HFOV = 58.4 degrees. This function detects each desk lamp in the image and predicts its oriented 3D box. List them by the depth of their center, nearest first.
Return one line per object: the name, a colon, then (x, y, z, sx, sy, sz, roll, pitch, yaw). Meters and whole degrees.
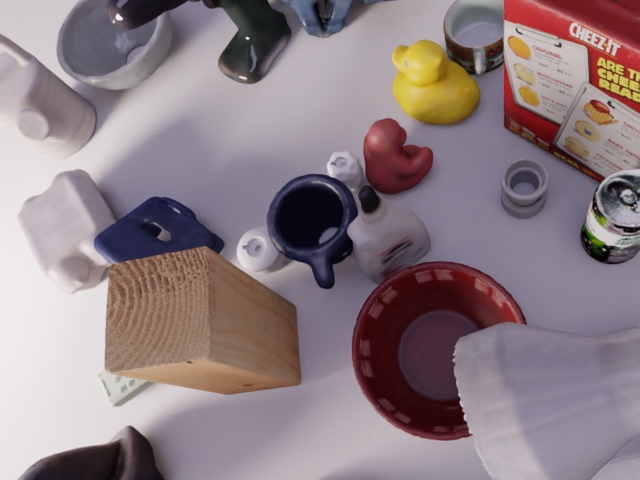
desk lamp: (0.210, 0.110, 0.420, 0.203, 0.214, 0.118, -19, 66, 10)

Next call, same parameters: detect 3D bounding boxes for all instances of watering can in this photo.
watering can: (-0.378, -0.185, 0.719, 0.172, 0.194, 0.101, 24, 79, 23)

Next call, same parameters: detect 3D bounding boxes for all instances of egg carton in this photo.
egg carton: (-0.301, -0.012, 0.701, 0.107, 0.069, 0.150, -40, 65, 1)

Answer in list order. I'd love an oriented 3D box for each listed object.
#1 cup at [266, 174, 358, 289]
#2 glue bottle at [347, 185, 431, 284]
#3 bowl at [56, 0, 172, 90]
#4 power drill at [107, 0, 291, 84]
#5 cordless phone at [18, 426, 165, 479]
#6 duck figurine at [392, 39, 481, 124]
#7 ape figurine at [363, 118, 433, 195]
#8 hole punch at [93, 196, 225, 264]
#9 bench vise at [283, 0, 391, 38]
cup: (0.005, 0.002, 0.588, 0.091, 0.095, 0.117, -18, 67, 11)
glue bottle: (0.058, -0.010, 0.532, 0.078, 0.173, 0.037, -39, 64, 1)
bowl: (-0.266, -0.268, 0.780, 0.167, 0.075, 0.167, -6, 69, 15)
power drill: (-0.117, -0.281, 0.664, 0.075, 0.209, 0.230, 28, 81, 24)
cordless phone: (-0.240, 0.245, 0.526, 0.094, 0.185, 0.148, 36, 84, 25)
duck figurine: (0.122, -0.178, 0.621, 0.104, 0.086, 0.077, 31, 82, 24)
ape figurine: (0.075, -0.094, 0.602, 0.076, 0.092, 0.077, -44, 64, -1)
hole punch: (-0.181, 0.002, 0.647, 0.108, 0.091, 0.101, 30, 82, 24)
bench vise: (0.025, -0.325, 0.630, 0.207, 0.220, 0.121, -31, 65, 5)
